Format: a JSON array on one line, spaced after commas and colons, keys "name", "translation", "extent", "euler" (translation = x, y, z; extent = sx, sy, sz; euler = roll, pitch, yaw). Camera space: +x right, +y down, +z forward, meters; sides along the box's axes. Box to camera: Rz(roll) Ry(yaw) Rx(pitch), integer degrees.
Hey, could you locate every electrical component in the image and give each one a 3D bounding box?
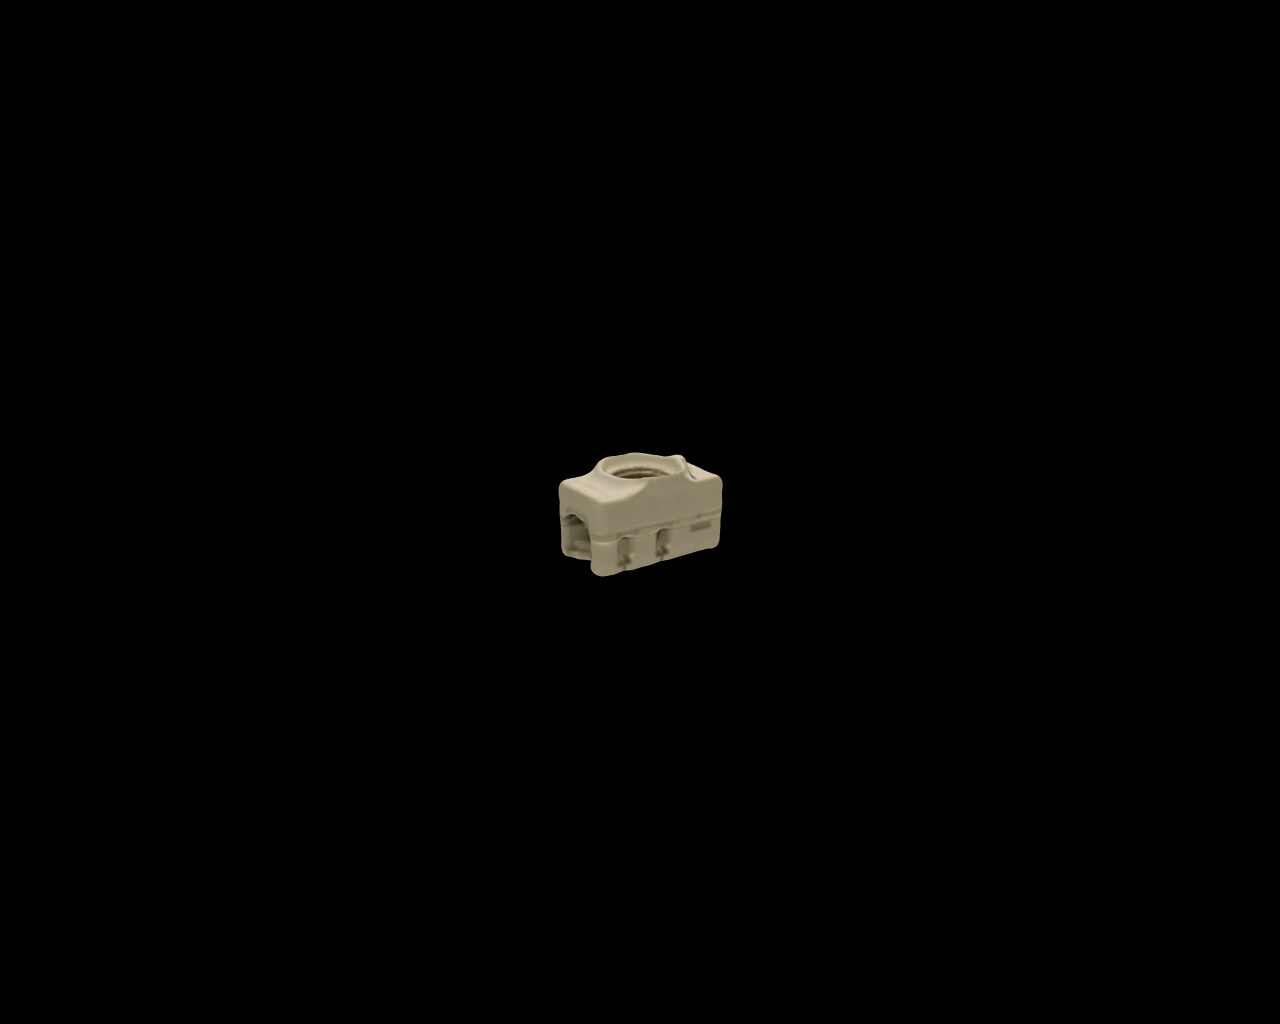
[{"name": "electrical component", "translation": [0.001, -0.003, 0.650], "extent": [0.090, 0.055, 0.050], "euler": [-12, 23, -31]}]
